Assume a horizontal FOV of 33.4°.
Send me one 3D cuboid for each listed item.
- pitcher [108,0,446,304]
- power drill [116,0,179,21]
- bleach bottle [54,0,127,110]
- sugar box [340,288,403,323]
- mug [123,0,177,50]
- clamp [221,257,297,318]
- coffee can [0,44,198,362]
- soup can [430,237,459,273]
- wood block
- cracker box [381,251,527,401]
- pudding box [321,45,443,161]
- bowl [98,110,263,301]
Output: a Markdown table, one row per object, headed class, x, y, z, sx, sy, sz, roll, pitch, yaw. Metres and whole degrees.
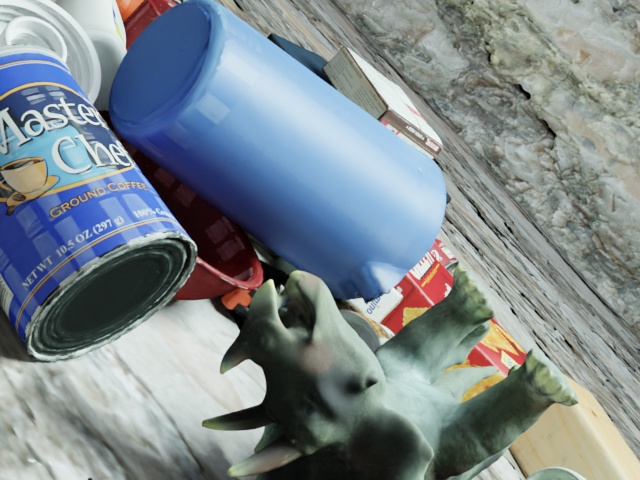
| class | x | y | z | sx | sy | sz | roll | pitch | yaw |
| --- | --- | --- | --- | --- | --- | --- | --- | --- | --- |
| pitcher | -0.030 | -0.070 | 0.768 | 0.242 | 0.145 | 0.149 | 35 | -8 | -41 |
| power drill | -0.207 | -0.291 | 1.195 | 0.188 | 0.057 | 0.184 | 54 | 17 | 25 |
| bleach bottle | -0.187 | -0.161 | 0.862 | 0.251 | 0.068 | 0.102 | -111 | -171 | -58 |
| sugar box | -0.006 | 0.001 | 0.977 | 0.176 | 0.048 | 0.093 | 42 | -3 | -10 |
| mug | -0.146 | -0.169 | 0.999 | 0.117 | 0.081 | 0.093 | 23 | 28 | -57 |
| clamp | -0.031 | 0.043 | 0.861 | 0.120 | 0.039 | 0.171 | 44 | 8 | 33 |
| coffee can | -0.147 | -0.020 | 0.576 | 0.140 | 0.103 | 0.102 | 52 | 16 | 19 |
| soup can | 0.106 | 0.009 | 1.261 | 0.102 | 0.068 | 0.068 | 50 | 15 | 13 |
| wood block | 0.272 | 0.242 | 1.076 | 0.090 | 0.090 | 0.206 | 33 | 20 | -39 |
| cracker box | 0.127 | 0.088 | 1.110 | 0.214 | 0.072 | 0.164 | 47 | 15 | 4 |
| pudding box | 0.059 | -0.124 | 1.012 | 0.089 | 0.039 | 0.113 | 28 | 22 | -42 |
| bowl | -0.113 | -0.012 | 0.730 | 0.162 | 0.055 | 0.162 | 45 | 12 | -13 |
